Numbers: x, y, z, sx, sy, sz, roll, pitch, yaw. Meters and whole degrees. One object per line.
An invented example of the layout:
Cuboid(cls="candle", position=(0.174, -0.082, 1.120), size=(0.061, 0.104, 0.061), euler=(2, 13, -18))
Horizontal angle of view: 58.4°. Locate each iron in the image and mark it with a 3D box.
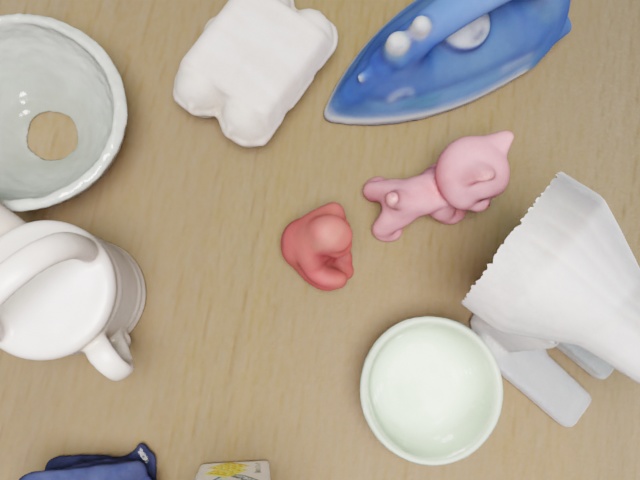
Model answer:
Cuboid(cls="iron", position=(0.122, -0.191, 0.516), size=(0.258, 0.141, 0.118), euler=(-31, 86, -10))

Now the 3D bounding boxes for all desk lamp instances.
Cuboid(cls="desk lamp", position=(0.199, 0.059, 0.453), size=(0.203, 0.213, 0.118), euler=(40, 80, 0))

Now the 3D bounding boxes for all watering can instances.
Cuboid(cls="watering can", position=(-0.204, 0.033, 0.420), size=(0.173, 0.194, 0.101), euler=(28, 80, -2))

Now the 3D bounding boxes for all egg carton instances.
Cuboid(cls="egg carton", position=(-0.059, -0.163, 0.527), size=(0.107, 0.069, 0.150), euler=(33, 80, -1))

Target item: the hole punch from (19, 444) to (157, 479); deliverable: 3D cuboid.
Cuboid(cls="hole punch", position=(-0.181, 0.224, 0.448), size=(0.101, 0.091, 0.109), euler=(1, 82, -6))

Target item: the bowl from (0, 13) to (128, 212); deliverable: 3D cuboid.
Cuboid(cls="bowl", position=(-0.245, -0.100, 0.495), size=(0.167, 0.074, 0.167), euler=(1, 82, -6))

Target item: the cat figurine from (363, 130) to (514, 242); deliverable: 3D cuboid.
Cuboid(cls="cat figurine", position=(0.109, -0.050, 0.506), size=(0.128, 0.117, 0.067), euler=(-18, 84, -8))

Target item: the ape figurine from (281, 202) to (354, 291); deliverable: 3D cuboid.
Cuboid(cls="ape figurine", position=(0.005, 0.002, 0.500), size=(0.076, 0.092, 0.078), euler=(21, 80, -3))
